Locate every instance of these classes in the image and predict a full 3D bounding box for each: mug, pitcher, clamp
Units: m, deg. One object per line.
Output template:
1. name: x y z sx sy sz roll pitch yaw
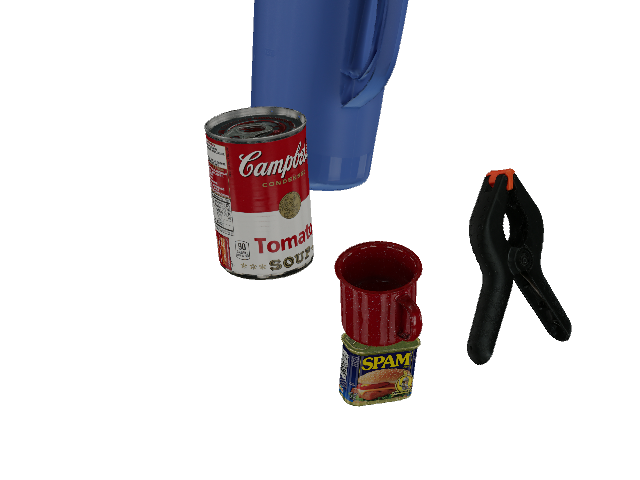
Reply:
1. mug: 0.070 0.065 1.145 0.093 0.081 0.117 -24 41 -28
2. pitcher: 0.007 -0.167 0.905 0.145 0.243 0.149 9 16 11
3. clamp: 0.163 0.026 0.946 0.120 0.171 0.039 -21 7 -40

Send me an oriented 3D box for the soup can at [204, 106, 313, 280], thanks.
1. soup can: -0.041 -0.032 0.727 0.068 0.102 0.068 -3 24 1

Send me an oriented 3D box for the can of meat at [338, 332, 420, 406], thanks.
1. can of meat: 0.076 0.166 1.406 0.102 0.084 0.057 -4 25 -20
